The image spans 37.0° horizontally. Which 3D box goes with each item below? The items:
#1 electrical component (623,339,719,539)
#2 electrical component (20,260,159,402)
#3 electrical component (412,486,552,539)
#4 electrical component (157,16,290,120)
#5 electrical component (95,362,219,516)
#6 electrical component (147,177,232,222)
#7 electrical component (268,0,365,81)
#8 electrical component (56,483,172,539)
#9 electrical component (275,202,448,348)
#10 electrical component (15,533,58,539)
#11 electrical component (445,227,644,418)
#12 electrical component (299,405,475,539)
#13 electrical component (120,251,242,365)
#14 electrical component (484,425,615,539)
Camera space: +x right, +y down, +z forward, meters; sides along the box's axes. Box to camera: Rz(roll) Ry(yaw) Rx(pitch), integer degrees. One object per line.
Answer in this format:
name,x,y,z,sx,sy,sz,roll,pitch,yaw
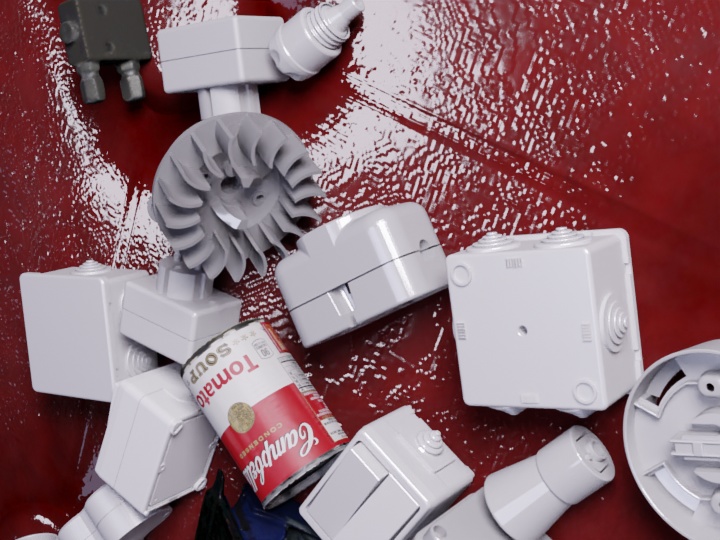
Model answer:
electrical component,0.176,0.082,0.516,0.099,0.064,0.099,8,104,33
electrical component,-0.193,0.043,0.774,0.100,0.048,0.099,2,101,34
electrical component,0.081,0.184,0.596,0.113,0.078,0.057,42,123,21
electrical component,-0.082,-0.114,0.665,0.066,0.047,0.076,-1,99,35
electrical component,-0.140,0.118,0.745,0.061,0.062,0.096,33,117,25
electrical component,-0.108,-0.043,0.689,0.048,0.062,0.048,8,104,34
electrical component,-0.023,-0.139,0.627,0.061,0.035,0.035,-31,81,33
electrical component,-0.184,0.213,0.801,0.073,0.052,0.138,53,123,14
electrical component,0.000,0.000,0.628,0.095,0.054,0.059,-27,84,36
electrical component,-0.274,0.257,0.879,0.079,0.043,0.077,-3,98,36
electrical component,0.096,0.027,0.570,0.100,0.048,0.099,-3,99,36
electrical component,0.016,0.130,0.639,0.061,0.061,0.096,46,121,19
electrical component,-0.117,0.014,0.717,0.066,0.047,0.076,22,111,30
electrical component,0.106,0.114,0.587,0.065,0.044,0.044,-43,75,28
